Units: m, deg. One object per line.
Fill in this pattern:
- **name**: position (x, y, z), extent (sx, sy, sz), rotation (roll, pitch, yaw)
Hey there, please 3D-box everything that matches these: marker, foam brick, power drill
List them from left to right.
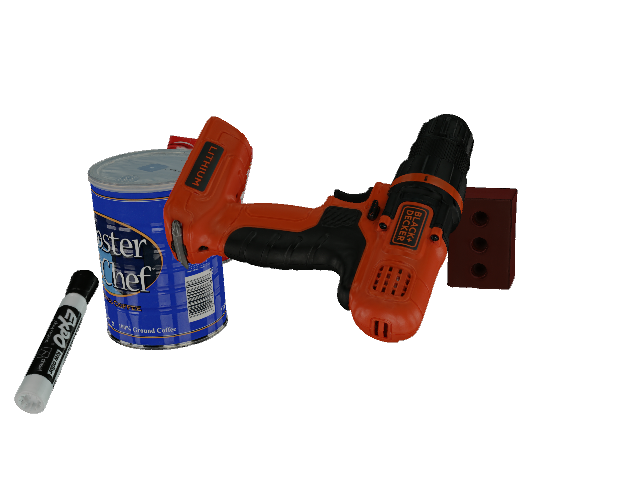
- **marker**: position (-0.165, 0.060, 0.676), extent (0.020, 0.020, 0.121), rotation (0, 37, 8)
- **power drill**: position (0.002, -0.030, 0.725), extent (0.188, 0.184, 0.057), rotation (12, -37, 14)
- **foam brick**: position (0.135, -0.002, 0.887), extent (0.053, 0.078, 0.051), rotation (2, 15, 15)

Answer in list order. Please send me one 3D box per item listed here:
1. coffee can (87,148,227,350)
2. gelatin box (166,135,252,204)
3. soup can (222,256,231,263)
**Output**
- **coffee can**: position (-0.132, 0.005, 0.879), extent (0.103, 0.140, 0.103), rotation (-2, 20, 1)
- **gelatin box**: position (-0.120, -0.069, 1.101), extent (0.089, 0.073, 0.030), rotation (9, -37, 2)
- **soup can**: position (-0.138, -0.029, 1.297), extent (0.068, 0.102, 0.068), rotation (-2, 27, 1)
